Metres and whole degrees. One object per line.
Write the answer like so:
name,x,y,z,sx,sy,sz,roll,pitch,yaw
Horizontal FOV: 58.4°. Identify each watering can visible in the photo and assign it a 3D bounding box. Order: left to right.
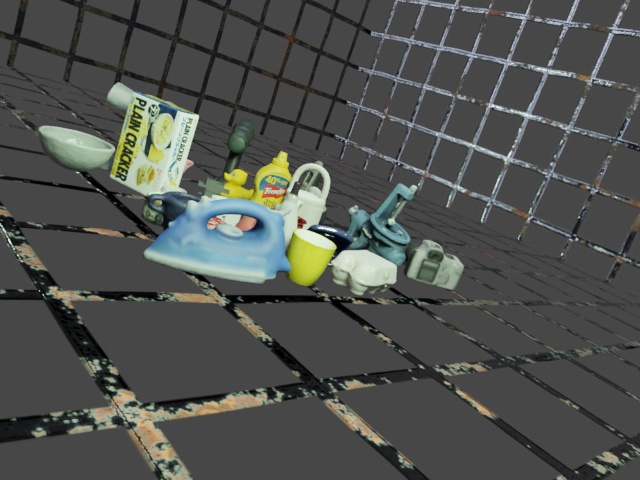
watering can,-0.039,-0.093,1.397,0.101,0.194,0.172,17,13,-13

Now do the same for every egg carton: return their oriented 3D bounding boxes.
egg carton,0.094,0.069,1.211,0.107,0.069,0.151,28,15,30

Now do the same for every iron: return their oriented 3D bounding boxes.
iron,-0.166,-0.014,1.005,0.259,0.141,0.118,10,16,-36

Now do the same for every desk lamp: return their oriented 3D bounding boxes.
desk lamp,-0.473,-0.272,1.442,0.203,0.213,0.117,17,13,-13

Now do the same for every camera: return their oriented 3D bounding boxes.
camera,0.287,0.051,1.495,0.143,0.101,0.136,17,13,-14

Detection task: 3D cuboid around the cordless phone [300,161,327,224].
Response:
cordless phone,-0.025,-0.117,1.532,0.094,0.185,0.147,13,15,-27

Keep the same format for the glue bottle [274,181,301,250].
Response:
glue bottle,-0.073,-0.039,1.172,0.077,0.173,0.037,29,16,35

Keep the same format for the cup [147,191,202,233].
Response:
cup,-0.264,-0.034,1.046,0.118,0.095,0.091,11,16,-32

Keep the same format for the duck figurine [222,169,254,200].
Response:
duck figurine,-0.229,-0.153,1.599,0.105,0.086,0.077,17,13,-14

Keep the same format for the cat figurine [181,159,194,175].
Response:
cat figurine,-0.387,-0.185,1.426,0.128,0.118,0.067,19,13,-4

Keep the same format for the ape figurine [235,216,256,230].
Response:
ape figurine,-0.144,-0.017,1.159,0.076,0.092,0.077,11,16,-35

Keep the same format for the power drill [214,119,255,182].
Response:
power drill,-0.253,-0.261,1.730,0.076,0.208,0.229,18,13,-9

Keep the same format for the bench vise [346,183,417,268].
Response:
bench vise,0.156,-0.059,1.489,0.206,0.220,0.122,25,14,22

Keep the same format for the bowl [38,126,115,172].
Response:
bowl,-0.569,-0.204,1.330,0.167,0.075,0.167,19,13,-4

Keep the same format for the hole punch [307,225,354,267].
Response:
hole punch,0.012,0.005,1.302,0.109,0.091,0.101,17,13,-11
